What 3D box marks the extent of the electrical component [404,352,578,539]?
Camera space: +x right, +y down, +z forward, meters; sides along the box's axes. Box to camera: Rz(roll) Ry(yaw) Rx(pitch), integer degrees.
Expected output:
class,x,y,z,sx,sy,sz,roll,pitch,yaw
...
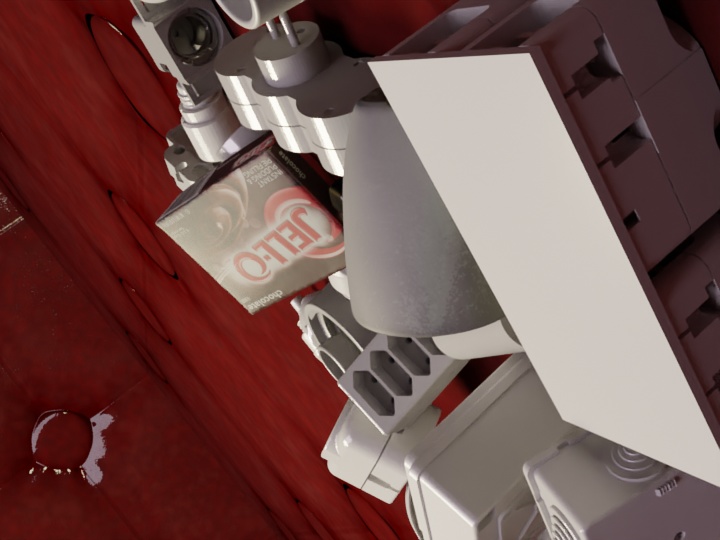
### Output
class,x,y,z,sx,sy,sz,roll,pitch,yaw
electrical component,0.085,0.113,0.614,0.056,0.109,0.108,38,159,30

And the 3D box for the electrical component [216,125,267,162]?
class,x,y,z,sx,sy,sz,roll,pitch,yaw
electrical component,-0.057,-0.074,0.694,0.047,0.055,0.055,49,163,-3

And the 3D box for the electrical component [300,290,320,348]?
class,x,y,z,sx,sy,sz,roll,pitch,yaw
electrical component,-0.028,0.036,0.860,0.048,0.048,0.062,60,168,-26

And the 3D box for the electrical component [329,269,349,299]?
class,x,y,z,sx,sy,sz,roll,pitch,yaw
electrical component,0.000,0.000,0.714,0.043,0.043,0.062,39,160,36

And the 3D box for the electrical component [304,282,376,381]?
class,x,y,z,sx,sy,sz,roll,pitch,yaw
electrical component,0.004,0.054,0.780,0.108,0.060,0.108,45,162,20

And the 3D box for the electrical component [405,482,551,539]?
class,x,y,z,sx,sy,sz,roll,pitch,yaw
electrical component,0.081,0.158,0.739,0.099,0.099,0.064,51,169,3

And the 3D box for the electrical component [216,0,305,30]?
class,x,y,z,sx,sy,sz,roll,pitch,yaw
electrical component,-0.047,-0.151,0.524,0.055,0.047,0.055,46,162,20

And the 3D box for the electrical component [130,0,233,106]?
class,x,y,z,sx,sy,sz,roll,pitch,yaw
electrical component,-0.117,-0.154,0.704,0.064,0.042,0.081,26,149,58

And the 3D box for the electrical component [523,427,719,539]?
class,x,y,z,sx,sy,sz,roll,pitch,yaw
electrical component,0.134,0.109,0.498,0.048,0.100,0.099,50,168,54

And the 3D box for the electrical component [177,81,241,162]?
class,x,y,z,sx,sy,sz,roll,pitch,yaw
electrical component,-0.110,-0.114,0.770,0.040,0.040,0.078,33,155,47

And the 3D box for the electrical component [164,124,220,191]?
class,x,y,z,sx,sy,sz,roll,pitch,yaw
electrical component,-0.115,-0.073,0.838,0.078,0.058,0.057,41,157,32

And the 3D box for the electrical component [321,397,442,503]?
class,x,y,z,sx,sy,sz,roll,pitch,yaw
electrical component,0.012,0.116,0.739,0.059,0.053,0.095,27,153,4

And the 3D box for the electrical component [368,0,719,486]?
class,x,y,z,sx,sy,sz,roll,pitch,yaw
electrical component,0.094,-0.016,0.412,0.186,0.060,0.105,59,162,-22

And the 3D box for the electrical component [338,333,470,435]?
class,x,y,z,sx,sy,sz,roll,pitch,yaw
electrical component,0.041,0.055,0.685,0.047,0.083,0.076,46,-160,19

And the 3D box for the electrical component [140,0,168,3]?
class,x,y,z,sx,sy,sz,roll,pitch,yaw
electrical component,-0.132,-0.197,0.655,0.062,0.048,0.048,50,164,29

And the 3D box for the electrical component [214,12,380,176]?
class,x,y,z,sx,sy,sz,roll,pitch,yaw
electrical component,-0.033,-0.106,0.568,0.138,0.052,0.073,32,154,47

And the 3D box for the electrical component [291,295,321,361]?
class,x,y,z,sx,sy,sz,roll,pitch,yaw
electrical component,-0.036,0.048,0.917,0.061,0.035,0.035,50,163,11
